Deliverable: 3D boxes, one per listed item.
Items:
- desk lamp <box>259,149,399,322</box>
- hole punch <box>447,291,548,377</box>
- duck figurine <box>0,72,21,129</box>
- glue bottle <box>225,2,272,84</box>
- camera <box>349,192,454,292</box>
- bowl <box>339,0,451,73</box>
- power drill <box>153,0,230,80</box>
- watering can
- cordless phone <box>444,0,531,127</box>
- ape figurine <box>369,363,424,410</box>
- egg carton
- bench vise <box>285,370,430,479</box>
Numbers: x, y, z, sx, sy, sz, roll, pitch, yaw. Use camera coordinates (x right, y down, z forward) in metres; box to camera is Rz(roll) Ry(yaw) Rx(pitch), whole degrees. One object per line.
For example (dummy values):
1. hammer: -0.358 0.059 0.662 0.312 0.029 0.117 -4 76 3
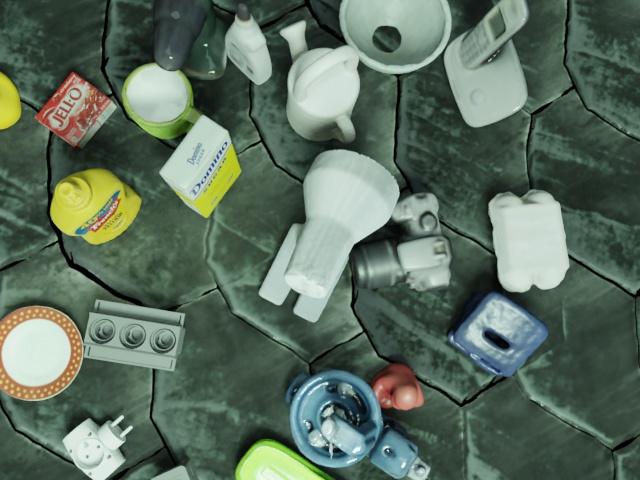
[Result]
1. desk lamp: 0.007 0.003 0.755 0.118 0.213 0.203 26 82 -1
2. hole punch: 0.254 0.137 0.821 0.108 0.091 0.101 35 82 0
3. duck figurine: -0.481 -0.214 0.806 0.077 0.086 0.104 -37 87 -8
4. glue bottle: -0.102 -0.282 0.801 0.037 0.173 0.078 -44 88 -8
5. camera: 0.110 0.011 0.820 0.137 0.100 0.143 -11 84 -6
6. bowl: 0.110 -0.323 0.872 0.167 0.074 0.167 1 83 -4
7. power drill: -0.172 -0.303 0.780 0.075 0.208 0.230 6 83 -3
8. watering can: -0.001 -0.217 0.791 0.173 0.194 0.101 39 82 1
9. cordless phone: 0.255 -0.256 0.820 0.094 0.185 0.147 -19 85 -6
10. ape figurine: 0.111 0.213 0.800 0.078 0.092 0.076 28 82 -1
11. egg carton: 0.308 0.001 0.852 0.107 0.069 0.150 -7 84 -5
12. bench vise: 0.056 0.238 0.728 0.207 0.219 0.121 15 82 -2
